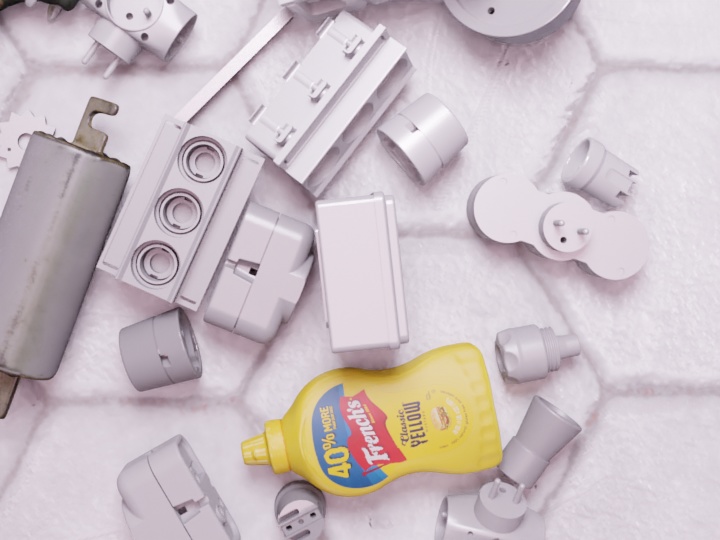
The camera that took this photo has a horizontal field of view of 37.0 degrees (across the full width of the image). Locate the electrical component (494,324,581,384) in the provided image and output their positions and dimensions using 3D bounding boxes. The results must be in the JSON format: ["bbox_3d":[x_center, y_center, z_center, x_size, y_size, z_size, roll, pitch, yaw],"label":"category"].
[{"bbox_3d":[0.137,0.062,0.825,0.062,0.043,0.043,-10,93,-4],"label":"electrical component"}]

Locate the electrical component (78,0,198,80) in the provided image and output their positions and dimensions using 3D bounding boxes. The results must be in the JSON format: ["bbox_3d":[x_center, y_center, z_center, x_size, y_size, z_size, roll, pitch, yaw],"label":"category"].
[{"bbox_3d":[-0.174,-0.179,0.793,0.077,0.044,0.079,35,90,-5],"label":"electrical component"}]

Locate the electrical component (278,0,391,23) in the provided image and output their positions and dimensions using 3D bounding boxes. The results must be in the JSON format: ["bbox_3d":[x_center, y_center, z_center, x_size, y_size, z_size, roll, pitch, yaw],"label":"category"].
[{"bbox_3d":[0.015,-0.243,0.766,0.150,0.062,0.089,-11,85,20],"label":"electrical component"}]

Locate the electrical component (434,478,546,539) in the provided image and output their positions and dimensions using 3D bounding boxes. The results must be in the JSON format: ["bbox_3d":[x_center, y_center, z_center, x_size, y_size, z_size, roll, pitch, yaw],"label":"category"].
[{"bbox_3d":[0.104,0.189,0.819,0.077,0.043,0.079,12,124,-4],"label":"electrical component"}]

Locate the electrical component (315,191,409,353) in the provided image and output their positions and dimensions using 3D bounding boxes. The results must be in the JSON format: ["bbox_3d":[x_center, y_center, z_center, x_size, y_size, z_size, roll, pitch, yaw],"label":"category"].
[{"bbox_3d":[0.000,0.000,0.781,0.056,0.108,0.108,-6,93,-1],"label":"electrical component"}]

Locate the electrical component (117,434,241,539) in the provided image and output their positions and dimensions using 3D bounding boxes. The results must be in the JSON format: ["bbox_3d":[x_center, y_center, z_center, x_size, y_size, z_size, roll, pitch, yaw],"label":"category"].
[{"bbox_3d":[-0.139,0.181,0.808,0.059,0.054,0.095,-30,94,-2],"label":"electrical component"}]

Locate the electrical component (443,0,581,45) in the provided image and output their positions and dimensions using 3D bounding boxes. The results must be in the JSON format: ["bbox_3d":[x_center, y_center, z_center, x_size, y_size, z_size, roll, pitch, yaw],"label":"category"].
[{"bbox_3d":[0.116,-0.220,0.796,0.108,0.060,0.108,0,89,19],"label":"electrical component"}]

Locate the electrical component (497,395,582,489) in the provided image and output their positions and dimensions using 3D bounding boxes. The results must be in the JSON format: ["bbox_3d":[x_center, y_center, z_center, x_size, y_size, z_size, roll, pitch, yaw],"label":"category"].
[{"bbox_3d":[0.135,0.135,0.830,0.044,0.044,0.065,34,95,-4],"label":"electrical component"}]

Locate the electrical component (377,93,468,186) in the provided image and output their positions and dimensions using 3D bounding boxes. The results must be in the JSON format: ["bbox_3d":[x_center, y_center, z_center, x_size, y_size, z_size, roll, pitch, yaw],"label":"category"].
[{"bbox_3d":[0.048,-0.099,0.807,0.047,0.055,0.055,-41,94,-4],"label":"electrical component"}]

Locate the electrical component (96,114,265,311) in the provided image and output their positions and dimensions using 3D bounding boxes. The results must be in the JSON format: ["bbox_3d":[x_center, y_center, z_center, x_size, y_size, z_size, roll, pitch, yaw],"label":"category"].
[{"bbox_3d":[-0.131,-0.042,0.793,0.079,0.063,0.121,24,91,-4],"label":"electrical component"}]

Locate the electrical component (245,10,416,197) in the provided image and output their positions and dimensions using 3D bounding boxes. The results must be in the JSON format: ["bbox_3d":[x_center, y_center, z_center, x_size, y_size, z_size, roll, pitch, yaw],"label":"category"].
[{"bbox_3d":[-0.023,-0.124,0.792,0.063,0.079,0.121,38,90,16],"label":"electrical component"}]

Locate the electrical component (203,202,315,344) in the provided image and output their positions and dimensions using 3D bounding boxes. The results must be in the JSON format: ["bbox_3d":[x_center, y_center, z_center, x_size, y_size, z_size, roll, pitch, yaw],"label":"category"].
[{"bbox_3d":[-0.072,0.004,0.804,0.059,0.054,0.095,22,91,-5],"label":"electrical component"}]

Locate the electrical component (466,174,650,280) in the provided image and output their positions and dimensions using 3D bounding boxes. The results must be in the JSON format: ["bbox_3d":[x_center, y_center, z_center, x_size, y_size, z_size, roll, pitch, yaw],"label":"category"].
[{"bbox_3d":[0.152,-0.033,0.806,0.138,0.074,0.052,19,92,-4],"label":"electrical component"}]

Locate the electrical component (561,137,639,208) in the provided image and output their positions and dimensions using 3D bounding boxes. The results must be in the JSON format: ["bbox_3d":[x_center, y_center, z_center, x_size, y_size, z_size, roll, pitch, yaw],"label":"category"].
[{"bbox_3d":[0.184,-0.073,0.824,0.046,0.040,0.040,29,91,-11],"label":"electrical component"}]

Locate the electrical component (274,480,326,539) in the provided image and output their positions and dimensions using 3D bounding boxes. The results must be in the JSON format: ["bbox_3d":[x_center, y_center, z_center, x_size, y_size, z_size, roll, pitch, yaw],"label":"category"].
[{"bbox_3d":[-0.045,0.185,0.818,0.040,0.046,0.040,0,94,-4],"label":"electrical component"}]

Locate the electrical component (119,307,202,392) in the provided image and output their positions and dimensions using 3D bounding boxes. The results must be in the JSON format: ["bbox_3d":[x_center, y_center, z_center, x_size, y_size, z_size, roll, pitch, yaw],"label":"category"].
[{"bbox_3d":[-0.149,0.061,0.803,0.047,0.055,0.055,-17,94,1],"label":"electrical component"}]
